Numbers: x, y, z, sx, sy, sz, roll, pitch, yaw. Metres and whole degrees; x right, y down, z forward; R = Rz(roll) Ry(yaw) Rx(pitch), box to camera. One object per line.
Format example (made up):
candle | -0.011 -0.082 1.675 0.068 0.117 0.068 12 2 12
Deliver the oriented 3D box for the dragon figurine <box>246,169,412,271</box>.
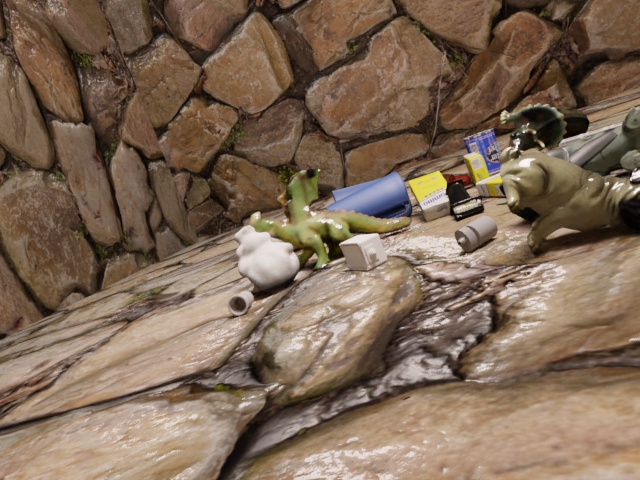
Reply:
dragon figurine | 0.004 -0.065 1.292 0.412 0.242 0.122 -24 1 -8

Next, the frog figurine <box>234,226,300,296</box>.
frog figurine | -0.125 0.038 1.183 0.138 0.158 0.123 -22 8 -10

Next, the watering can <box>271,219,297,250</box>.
watering can | -0.105 -0.021 1.716 0.224 0.103 0.350 -20 9 5
